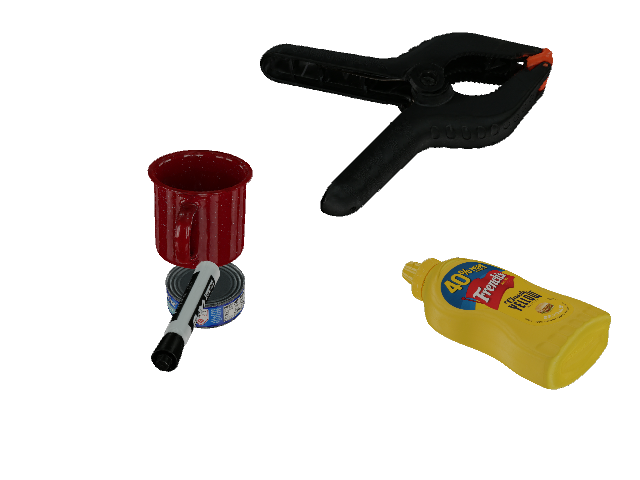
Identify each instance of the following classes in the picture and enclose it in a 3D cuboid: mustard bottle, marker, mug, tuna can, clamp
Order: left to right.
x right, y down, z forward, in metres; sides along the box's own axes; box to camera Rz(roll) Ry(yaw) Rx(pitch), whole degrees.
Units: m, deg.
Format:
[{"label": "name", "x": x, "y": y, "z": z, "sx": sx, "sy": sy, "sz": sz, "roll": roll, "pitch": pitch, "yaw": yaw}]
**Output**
[{"label": "marker", "x": -0.095, "y": 0.053, "z": 0.759, "sx": 0.020, "sy": 0.020, "sz": 0.121, "roll": 0, "pitch": 30, "yaw": 11}, {"label": "mug", "x": -0.110, "y": -0.021, "z": 0.956, "sx": 0.093, "sy": 0.081, "sz": 0.117, "roll": 5, "pitch": 28, "yaw": 2}, {"label": "tuna can", "x": -0.125, "y": 0.057, "z": 1.160, "sx": 0.086, "sy": 0.034, "sz": 0.086, "roll": 2, "pitch": 35, "yaw": -2}, {"label": "clamp", "x": 0.058, "y": -0.073, "z": 0.616, "sx": 0.171, "sy": 0.120, "sz": 0.039, "roll": -9, "pitch": -26, "yaw": -6}, {"label": "mustard bottle", "x": 0.150, "y": 0.061, "z": 0.943, "sx": 0.192, "sy": 0.058, "sz": 0.096, "roll": 25, "pitch": 40, "yaw": 38}]
